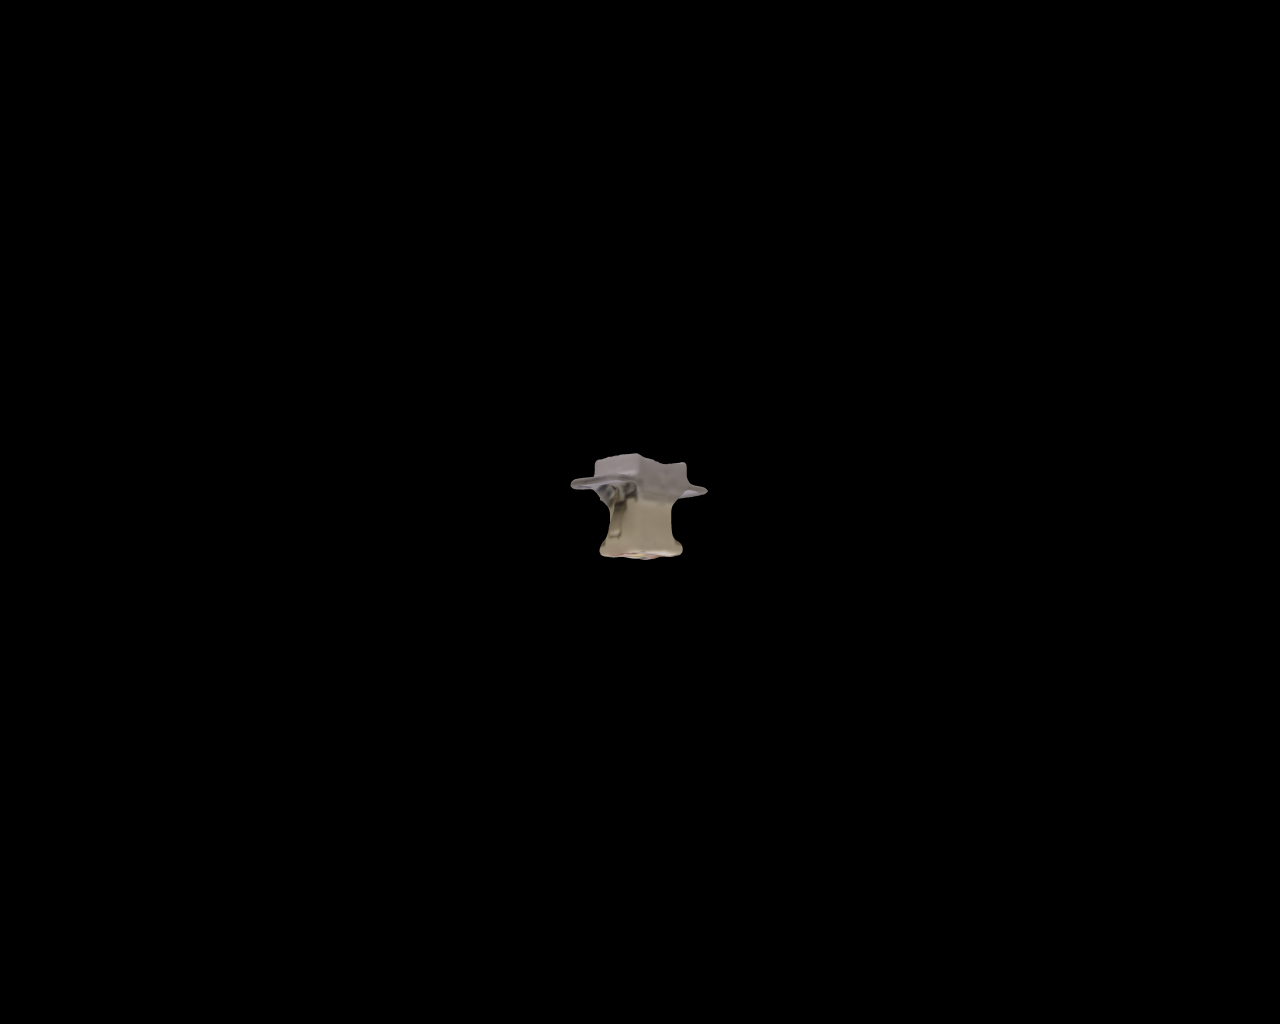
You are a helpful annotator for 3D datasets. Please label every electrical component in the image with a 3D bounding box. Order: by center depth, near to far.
[{"bbox_3d":[0.001,-0.003,0.650,0.081,0.063,0.042,8,-11,-43],"label":"electrical component"}]
